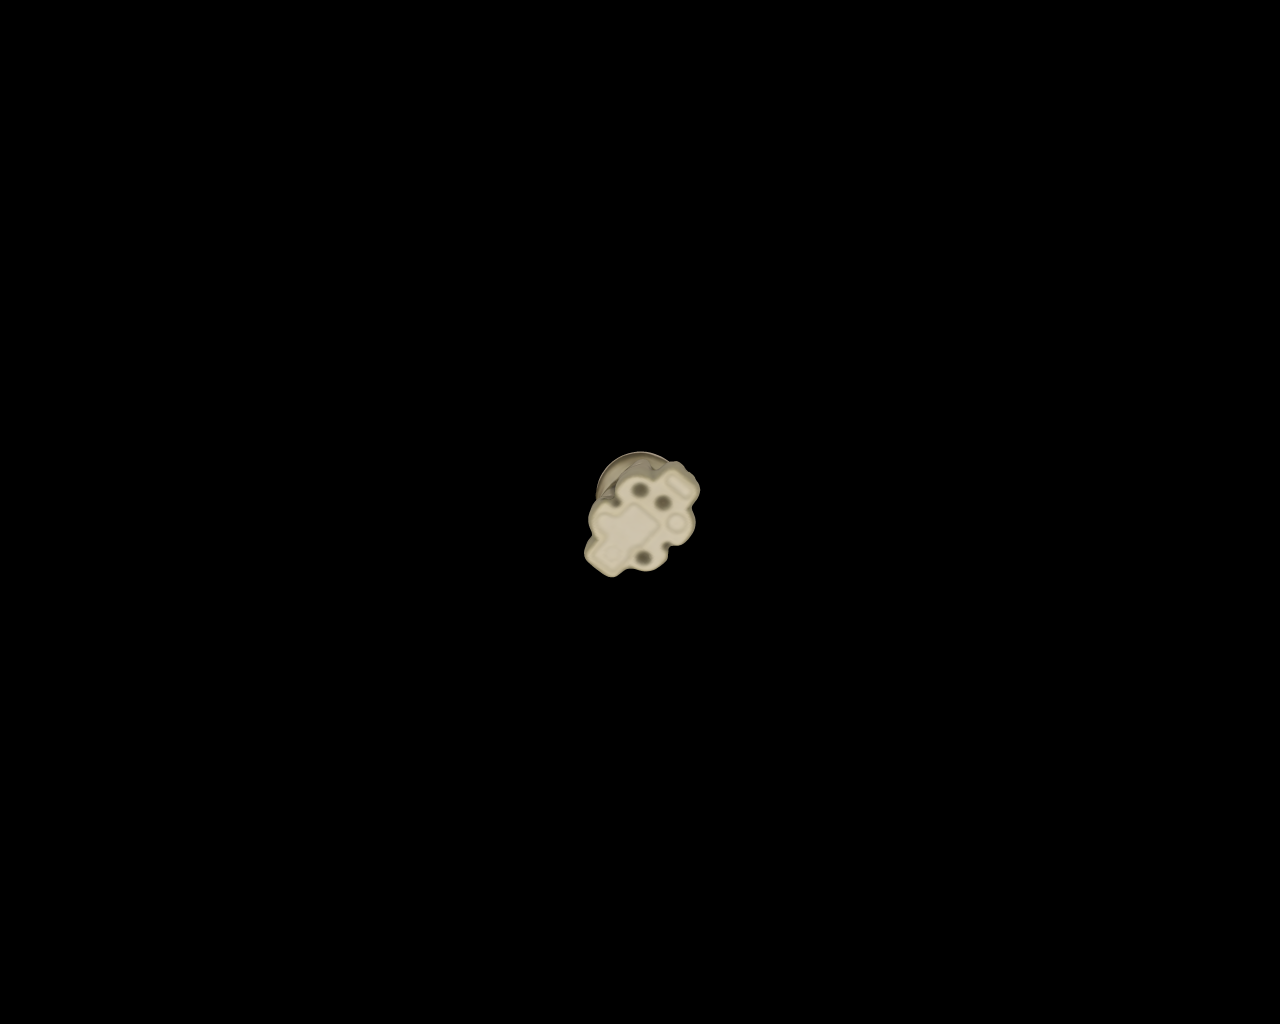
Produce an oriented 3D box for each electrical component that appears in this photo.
[{"bbox_3d":[0.001,-0.003,0.650,0.058,0.078,0.057,41,16,-14],"label":"electrical component"}]
